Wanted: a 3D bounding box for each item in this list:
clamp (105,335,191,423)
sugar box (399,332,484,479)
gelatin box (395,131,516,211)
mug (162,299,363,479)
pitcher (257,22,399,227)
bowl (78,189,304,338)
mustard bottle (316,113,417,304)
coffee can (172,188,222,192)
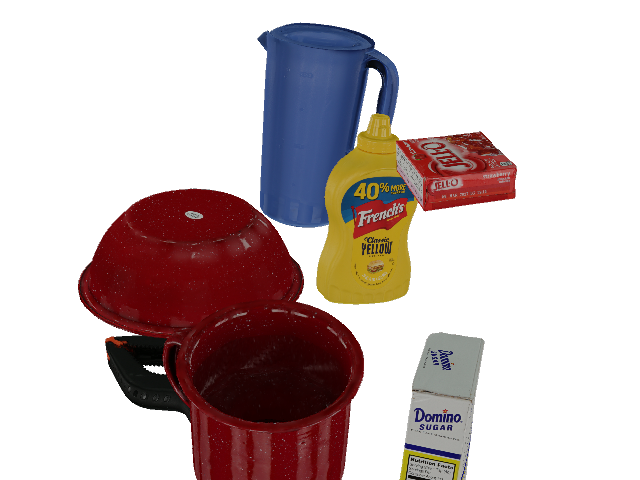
[{"bbox_3d":[-0.105,0.126,0.979,0.210,0.036,0.164,20,37,31],"label":"clamp"},{"bbox_3d":[0.077,0.161,0.732,0.048,0.176,0.093,7,20,11],"label":"sugar box"},{"bbox_3d":[0.104,-0.056,0.834,0.073,0.030,0.089,-7,25,-8],"label":"gelatin box"},{"bbox_3d":[-0.036,0.086,0.556,0.117,0.081,0.093,23,42,25],"label":"mug"},{"bbox_3d":[-0.003,-0.141,1.335,0.144,0.243,0.149,-3,25,-22],"label":"pitcher"},{"bbox_3d":[-0.091,0.006,0.757,0.162,0.055,0.162,2,26,-1],"label":"bowl"},{"bbox_3d":[0.051,-0.033,1.075,0.096,0.192,0.058,-2,21,-19],"label":"mustard bottle"},{"bbox_3d":[-0.139,0.025,1.193,0.103,0.140,0.103,4,24,-2],"label":"coffee can"}]
